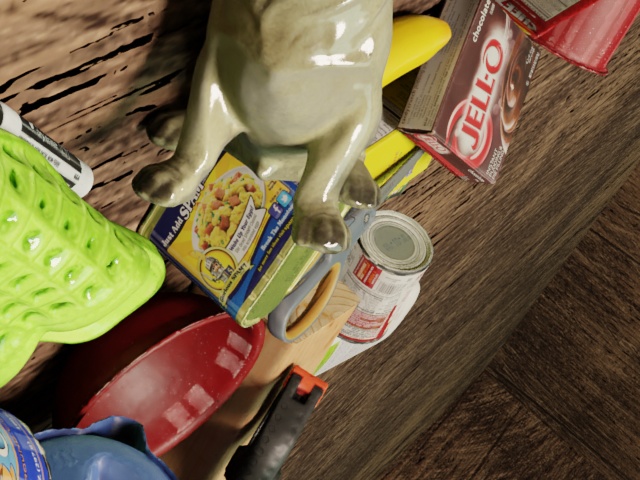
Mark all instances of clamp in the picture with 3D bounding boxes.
[{"bbox_3d":[-0.050,0.169,0.734,0.171,0.039,0.120,-62,-174,13],"label":"clamp"}]

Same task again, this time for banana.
[{"bbox_3d":[0.014,-0.090,0.677,0.197,0.037,0.069,-46,161,-14],"label":"banana"}]

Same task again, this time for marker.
[{"bbox_3d":[-0.125,-0.041,0.445,0.020,0.020,0.121,-48,165,-3],"label":"marker"}]

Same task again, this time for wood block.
[{"bbox_3d":[-0.068,0.103,0.816,0.090,0.091,0.206,-29,156,-51],"label":"wood block"}]

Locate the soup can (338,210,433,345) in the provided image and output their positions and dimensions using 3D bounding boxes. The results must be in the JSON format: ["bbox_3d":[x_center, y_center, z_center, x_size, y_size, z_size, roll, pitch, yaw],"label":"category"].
[{"bbox_3d":[0.045,0.032,0.889,0.068,0.068,0.102,-35,162,-41],"label":"soup can"}]

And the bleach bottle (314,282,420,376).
[{"bbox_3d":[-0.003,0.090,1.025,0.250,0.068,0.103,-24,150,-53],"label":"bleach bottle"}]

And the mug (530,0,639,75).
[{"bbox_3d":[0.228,-0.205,0.925,0.117,0.093,0.082,-88,-156,-63],"label":"mug"}]

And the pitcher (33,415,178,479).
[{"bbox_3d":[-0.150,0.226,0.642,0.149,0.145,0.243,-23,155,-22],"label":"pitcher"}]

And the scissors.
[{"bbox_3d":[0.019,-0.022,0.723,0.201,0.016,0.096,-56,148,-23],"label":"scissors"}]

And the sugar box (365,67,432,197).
[{"bbox_3d":[0.028,-0.056,0.783,0.176,0.048,0.093,-39,160,-37],"label":"sugar box"}]

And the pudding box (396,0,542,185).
[{"bbox_3d":[0.109,-0.108,0.767,0.089,0.039,0.113,31,75,-48],"label":"pudding box"}]

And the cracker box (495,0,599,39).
[{"bbox_3d":[0.191,-0.221,0.682,0.164,0.072,0.214,-49,-177,1],"label":"cracker box"}]

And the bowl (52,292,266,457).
[{"bbox_3d":[-0.114,0.085,0.687,0.162,0.055,0.162,-35,157,-18],"label":"bowl"}]

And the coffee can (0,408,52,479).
[{"bbox_3d":[-0.191,0.113,0.474,0.102,0.103,0.140,-47,165,-8],"label":"coffee can"}]

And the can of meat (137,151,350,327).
[{"bbox_3d":[-0.043,-0.013,0.617,0.102,0.084,0.057,-55,164,21],"label":"can of meat"}]
